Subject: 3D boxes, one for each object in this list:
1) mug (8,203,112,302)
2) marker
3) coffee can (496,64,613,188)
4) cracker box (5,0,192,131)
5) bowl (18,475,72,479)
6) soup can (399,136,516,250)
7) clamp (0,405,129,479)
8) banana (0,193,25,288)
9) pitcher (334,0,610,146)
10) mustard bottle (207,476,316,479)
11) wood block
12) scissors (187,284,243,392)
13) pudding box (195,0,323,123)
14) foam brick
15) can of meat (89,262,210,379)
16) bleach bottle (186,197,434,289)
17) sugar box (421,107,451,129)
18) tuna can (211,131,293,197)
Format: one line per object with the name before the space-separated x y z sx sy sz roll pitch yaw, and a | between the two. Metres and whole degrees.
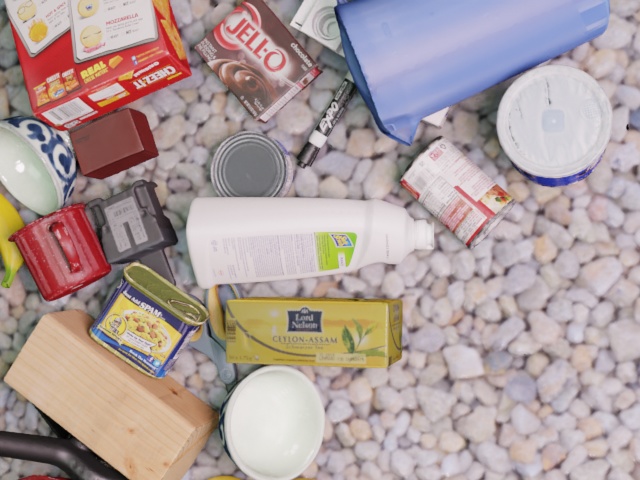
mug | -0.278 0.013 1.161 0.093 0.117 0.081 -26 89 -22
marker | 0.011 -0.130 1.139 0.020 0.020 0.121 33 96 12
coffee can | 0.226 -0.106 1.025 0.103 0.140 0.103 0 89 13
cracker box | -0.248 -0.246 1.157 0.164 0.072 0.214 -23 70 11
bowl | -0.274 0.321 1.168 0.162 0.055 0.162 8 108 24
soup can | 0.138 -0.048 1.083 0.102 0.068 0.068 44 98 11
clamp | -0.266 0.226 1.142 0.210 0.164 0.036 32 108 2
banana | -0.391 -0.037 1.211 0.198 0.069 0.037 46 136 7
pitcher | 0.139 -0.212 1.014 0.243 0.149 0.145 -22 39 2
mustard bottle | -0.089 0.301 1.136 0.192 0.058 0.096 -1 92 14
wood block | -0.222 0.171 1.153 0.206 0.090 0.090 35 98 12
scissors | -0.119 0.140 1.168 0.096 0.016 0.202 -1 89 15
pudding box | -0.066 -0.195 1.148 0.090 0.039 0.113 -41 81 9
foam brick | -0.227 -0.106 1.179 0.078 0.051 0.053 -21 84 12
can of meat | -0.184 0.088 1.142 0.102 0.057 0.084 35 104 1
bleach bottle | -0.007 0.001 1.112 0.251 0.102 0.068 0 48 6
sugar box | 0.119 -0.213 1.102 0.093 0.048 0.176 25 98 9
tuna can | -0.072 -0.074 1.151 0.086 0.033 0.086 0 89 13
